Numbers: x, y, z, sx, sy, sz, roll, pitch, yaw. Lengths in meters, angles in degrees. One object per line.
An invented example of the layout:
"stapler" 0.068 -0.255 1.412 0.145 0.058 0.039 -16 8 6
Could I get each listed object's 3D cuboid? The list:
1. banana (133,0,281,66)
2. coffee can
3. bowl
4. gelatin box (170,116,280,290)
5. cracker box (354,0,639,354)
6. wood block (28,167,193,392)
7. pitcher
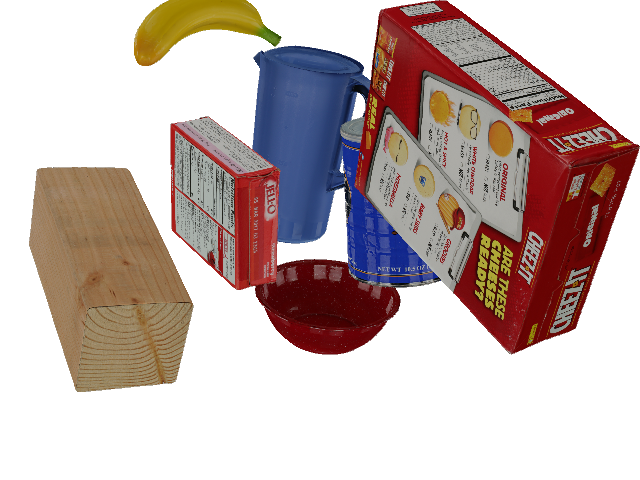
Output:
"banana" -0.117 -0.208 1.025 0.070 0.037 0.197 44 38 19
"coffee can" 0.073 -0.040 0.990 0.103 0.140 0.103 -3 18 1
"bowl" 0.006 0.080 1.191 0.162 0.055 0.162 4 26 -2
"gelatin box" -0.057 -0.023 0.627 0.030 0.073 0.089 -15 33 -30
"cracker box" 0.115 -0.052 0.770 0.072 0.164 0.214 -17 45 -27
"wood block" -0.191 0.027 0.942 0.090 0.091 0.206 -2 36 -27
"pitcher" -0.019 -0.121 1.379 0.144 0.243 0.149 2 23 -17
